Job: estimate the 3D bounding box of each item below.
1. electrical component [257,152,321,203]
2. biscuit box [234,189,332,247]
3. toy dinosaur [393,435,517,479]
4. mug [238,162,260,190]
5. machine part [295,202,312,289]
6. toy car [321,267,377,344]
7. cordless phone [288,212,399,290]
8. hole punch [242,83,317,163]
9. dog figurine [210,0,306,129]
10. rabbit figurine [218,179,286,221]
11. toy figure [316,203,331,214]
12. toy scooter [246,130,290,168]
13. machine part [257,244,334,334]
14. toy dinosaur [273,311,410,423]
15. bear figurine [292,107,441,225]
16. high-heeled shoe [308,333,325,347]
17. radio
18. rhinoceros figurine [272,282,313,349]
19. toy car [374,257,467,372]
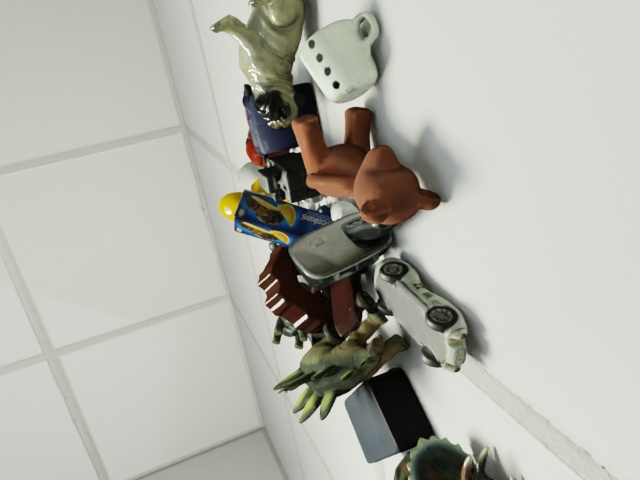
[{"bbox_3d":[-0.034,-0.110,0.906,0.115,0.134,0.058,-143,40,-61],"label":"electrical component"},{"bbox_3d":[-0.046,-0.023,0.932,0.062,0.203,0.059,107,179,-64],"label":"biscuit box"},{"bbox_3d":[0.167,0.382,0.808,0.404,0.131,0.192,121,142,-74],"label":"toy dinosaur"},{"bbox_3d":[-0.147,-0.134,1.339,0.107,0.081,0.109,30,131,54],"label":"mug"},{"bbox_3d":[-0.035,0.027,1.146,0.079,0.079,0.242,-135,33,-57],"label":"machine part"},{"bbox_3d":[0.047,0.094,0.861,0.053,0.089,0.202,42,-166,-18],"label":"toy car"},{"bbox_3d":[0.041,0.006,0.754,0.088,0.147,0.184,65,166,2],"label":"cordless phone"},{"bbox_3d":[-0.064,-0.213,0.947,0.092,0.116,0.142,21,127,59],"label":"hole punch"},{"bbox_3d":[-0.056,-0.291,0.845,0.190,0.172,0.121,54,-157,-23],"label":"dog figurine"},{"bbox_3d":[-0.139,-0.078,1.211,0.162,0.173,0.121,-127,29,-58],"label":"rabbit figurine"},{"bbox_3d":[0.000,-0.003,1.046,0.064,0.058,0.154,21,138,18],"label":"toy figure"},{"bbox_3d":[-0.110,-0.203,1.166,0.135,0.075,0.183,64,157,23],"label":"toy scooter"},{"bbox_3d":[-0.023,0.078,0.971,0.056,0.179,0.179,-43,63,44],"label":"machine part"},{"bbox_3d":[0.016,0.220,0.939,0.105,0.198,0.471,51,159,7],"label":"toy dinosaur"},{"bbox_3d":[0.054,-0.094,0.672,0.196,0.120,0.131,-149,48,-63],"label":"bear figurine"},{"bbox_3d":[0.018,0.156,1.172,0.145,0.086,0.248,-83,14,-45],"label":"high-heeled shoe"},{"bbox_3d":[0.115,0.321,0.972,0.229,0.073,0.131,109,141,-61],"label":"radio"},{"bbox_3d":[-0.052,0.156,1.124,0.190,0.073,0.112,107,177,-56],"label":"rhinoceros figurine"},{"bbox_3d":[0.132,0.094,0.720,0.202,0.056,0.073,-132,36,-52],"label":"toy car"}]
